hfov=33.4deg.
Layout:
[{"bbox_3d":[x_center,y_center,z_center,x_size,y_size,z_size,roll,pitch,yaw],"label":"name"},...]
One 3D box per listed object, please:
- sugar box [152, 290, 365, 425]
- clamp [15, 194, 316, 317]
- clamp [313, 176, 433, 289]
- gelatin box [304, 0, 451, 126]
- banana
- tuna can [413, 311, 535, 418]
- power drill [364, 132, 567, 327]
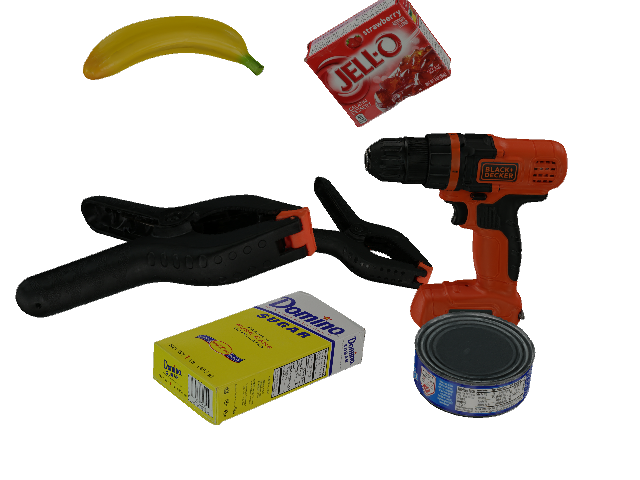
[{"bbox_3d":[-0.053,0.101,0.966,0.175,0.048,0.093,-21,37,-39],"label":"sugar box"},{"bbox_3d":[-0.091,0.007,0.627,0.172,0.039,0.120,-3,35,22],"label":"clamp"},{"bbox_3d":[0.031,0.003,1.262,0.210,0.036,0.164,32,39,23],"label":"clamp"},{"bbox_3d":[0.044,-0.138,0.815,0.089,0.073,0.030,-27,31,26],"label":"gelatin box"},{"bbox_3d":[-0.152,-0.196,1.074,0.197,0.070,0.037,-9,-38,-31],"label":"banana"},{"bbox_3d":[0.110,0.089,0.772,0.086,0.034,0.086,0,31,0],"label":"tuna can"},{"bbox_3d":[0.128,-0.009,0.992,0.184,0.188,0.057,2,26,-2],"label":"power drill"}]
